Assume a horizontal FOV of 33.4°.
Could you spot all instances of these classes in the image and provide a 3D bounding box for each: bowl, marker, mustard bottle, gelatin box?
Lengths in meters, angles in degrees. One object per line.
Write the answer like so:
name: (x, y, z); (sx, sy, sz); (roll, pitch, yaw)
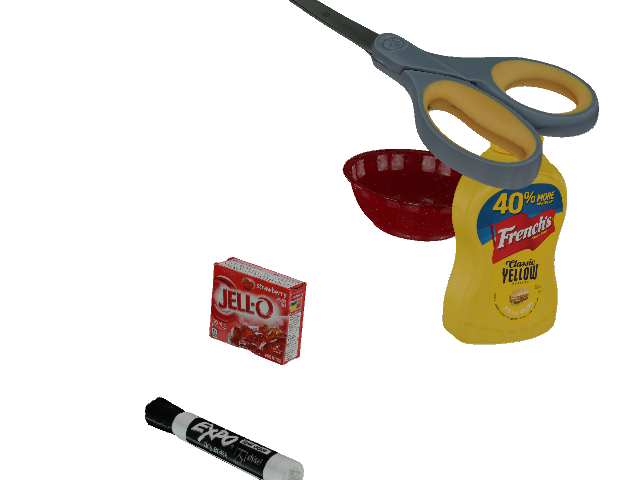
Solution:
bowl: (0.101, -0.042, 1.089); (0.162, 0.055, 0.162); (4, 23, -2)
marker: (-0.061, 0.119, 0.634); (0.121, 0.020, 0.020); (16, 10, 38)
mustard bottle: (0.152, -0.014, 0.864); (0.096, 0.192, 0.058); (-6, 21, -20)
gelatin box: (-0.058, 0.062, 0.958); (0.089, 0.073, 0.030); (18, 22, 31)

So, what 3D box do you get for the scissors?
scissors: (0.056, -0.092, 0.526); (0.096, 0.016, 0.202); (-17, 46, -20)
